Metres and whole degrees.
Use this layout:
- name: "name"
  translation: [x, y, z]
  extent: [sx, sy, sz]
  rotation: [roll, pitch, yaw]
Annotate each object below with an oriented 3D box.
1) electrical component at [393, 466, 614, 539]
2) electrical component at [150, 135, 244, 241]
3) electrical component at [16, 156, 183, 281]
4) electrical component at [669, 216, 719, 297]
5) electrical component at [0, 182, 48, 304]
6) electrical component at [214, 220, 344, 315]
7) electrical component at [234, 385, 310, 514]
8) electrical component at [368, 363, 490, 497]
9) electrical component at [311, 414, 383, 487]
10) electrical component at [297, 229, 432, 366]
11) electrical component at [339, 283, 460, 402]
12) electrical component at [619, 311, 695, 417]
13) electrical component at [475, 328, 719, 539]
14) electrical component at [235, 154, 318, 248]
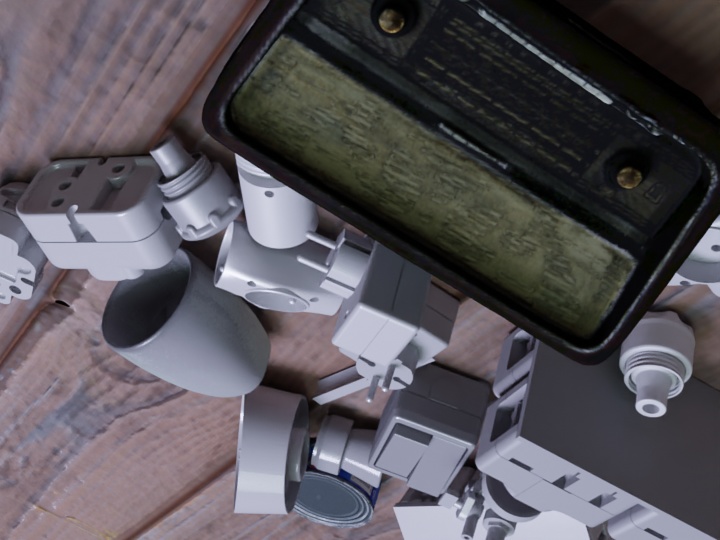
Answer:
- name: "electrical component"
  translation: [0.115, 0.199, 0.820]
  extent: [0.150, 0.062, 0.089]
  rotation: [-9, 109, 31]
- name: "electrical component"
  translation: [-0.102, -0.052, 0.651]
  extent: [0.048, 0.048, 0.062]
  rotation: [-16, 120, 36]
- name: "electrical component"
  translation: [-0.161, -0.033, 0.689]
  extent: [0.095, 0.053, 0.059]
  rotation: [0, 137, 23]
- name: "electrical component"
  translation: [0.194, -0.011, 0.572]
  extent: [0.077, 0.044, 0.079]
  rotation: [-19, 127, 38]
- name: "electrical component"
  translation: [-0.233, -0.022, 0.729]
  extent: [0.058, 0.057, 0.078]
  rotation: [24, 141, -5]
- name: "electrical component"
  translation: [-0.054, 0.003, 0.690]
  extent: [0.077, 0.044, 0.079]
  rotation: [15, 162, -15]
- name: "electrical component"
  translation: [-0.073, 0.137, 0.818]
  extent: [0.064, 0.099, 0.099]
  rotation: [6, 139, 7]
- name: "electrical component"
  translation: [0.046, 0.119, 0.773]
  extent: [0.062, 0.061, 0.096]
  rotation: [20, 141, -1]
- name: "electrical component"
  translation: [-0.006, 0.139, 0.831]
  extent: [0.055, 0.045, 0.045]
  rotation: [16, 141, 5]
- name: "electrical component"
  translation: [0.000, 0.000, 0.633]
  extent: [0.076, 0.083, 0.047]
  rotation: [24, 141, -9]
- name: "electrical component"
  translation: [0.020, 0.051, 0.692]
  extent: [0.047, 0.076, 0.066]
  rotation: [32, 139, -15]
- name: "electrical component"
  translation: [0.178, 0.058, 0.646]
  extent: [0.043, 0.062, 0.043]
  rotation: [12, 141, 10]
- name: "electrical component"
  translation: [0.171, 0.113, 0.678]
  extent: [0.186, 0.105, 0.060]
  rotation: [28, 140, -10]
- name: "electrical component"
  translation: [-0.048, -0.055, 0.623]
  extent: [0.043, 0.043, 0.081]
  rotation: [10, 140, 12]
